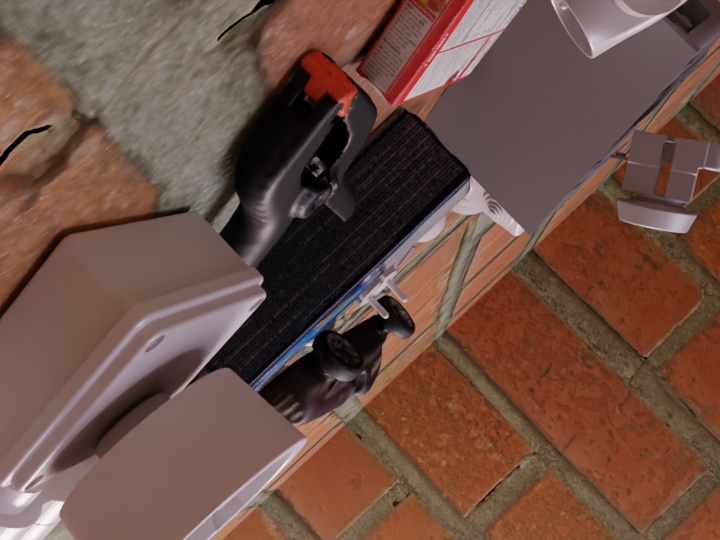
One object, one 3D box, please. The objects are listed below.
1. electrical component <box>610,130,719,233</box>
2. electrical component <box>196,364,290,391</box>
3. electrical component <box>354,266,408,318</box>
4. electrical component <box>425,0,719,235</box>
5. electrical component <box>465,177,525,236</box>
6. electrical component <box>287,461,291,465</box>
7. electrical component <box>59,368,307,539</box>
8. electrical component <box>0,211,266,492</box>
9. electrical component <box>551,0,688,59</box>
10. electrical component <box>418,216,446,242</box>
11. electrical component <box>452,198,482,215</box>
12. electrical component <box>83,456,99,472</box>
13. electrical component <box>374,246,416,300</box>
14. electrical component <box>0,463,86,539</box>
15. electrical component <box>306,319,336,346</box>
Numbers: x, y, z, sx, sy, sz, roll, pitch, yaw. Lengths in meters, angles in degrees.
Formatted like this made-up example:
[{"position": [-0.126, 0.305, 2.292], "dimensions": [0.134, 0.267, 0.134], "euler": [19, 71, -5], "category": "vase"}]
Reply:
[{"position": [0.184, -0.054, 0.655], "dimensions": [0.048, 0.066, 0.055], "euler": [-19, 121, -71], "category": "electrical component"}, {"position": [-0.107, 0.111, 0.846], "dimensions": [0.121, 0.063, 0.078], "euler": [-37, 169, -36], "category": "electrical component"}, {"position": [0.000, 0.000, 0.757], "dimensions": [0.066, 0.076, 0.047], "euler": [-40, 171, -22], "category": "electrical component"}, {"position": [0.131, -0.122, 0.673], "dimensions": [0.060, 0.105, 0.186], "euler": [-37, 169, -37], "category": "electrical component"}, {"position": [0.119, -0.085, 0.824], "dimensions": [0.100, 0.100, 0.048], "euler": [-39, 157, -26], "category": "electrical component"}, {"position": [-0.110, 0.149, 0.921], "dimensions": [0.050, 0.089, 0.056], "euler": [-45, 171, 9], "category": "electrical component"}, {"position": [-0.083, 0.090, 0.481], "dimensions": [0.108, 0.060, 0.108], "euler": [-42, 171, -8], "category": "electrical component"}, {"position": [-0.111, 0.032, 0.480], "dimensions": [0.108, 0.056, 0.109], "euler": [-47, 171, 21], "category": "electrical component"}, {"position": [0.142, -0.146, 0.541], "dimensions": [0.077, 0.044, 0.079], "euler": [-33, -171, 6], "category": "electrical component"}, {"position": [0.041, -0.046, 0.834], "dimensions": [0.043, 0.043, 0.081], "euler": [-44, 171, 6], "category": "electrical component"}, {"position": [0.122, -0.100, 0.911], "dimensions": [0.138, 0.052, 0.073], "euler": [-42, 171, -10], "category": "electrical component"}, {"position": [-0.182, 0.130, 0.680], "dimensions": [0.044, 0.044, 0.065], "euler": [-46, 166, 15], "category": "electrical component"}, {"position": [0.012, -0.008, 0.879], "dimensions": [0.055, 0.048, 0.066], "euler": [-53, 170, 8], "category": "electrical component"}, {"position": [-0.182, 0.108, 0.536], "dimensions": [0.073, 0.052, 0.138], "euler": [-46, 170, 16], "category": "electrical component"}, {"position": [-0.042, 0.035, 0.849], "dimensions": [0.048, 0.048, 0.062], "euler": [-43, 178, -1], "category": "electrical component"}]
